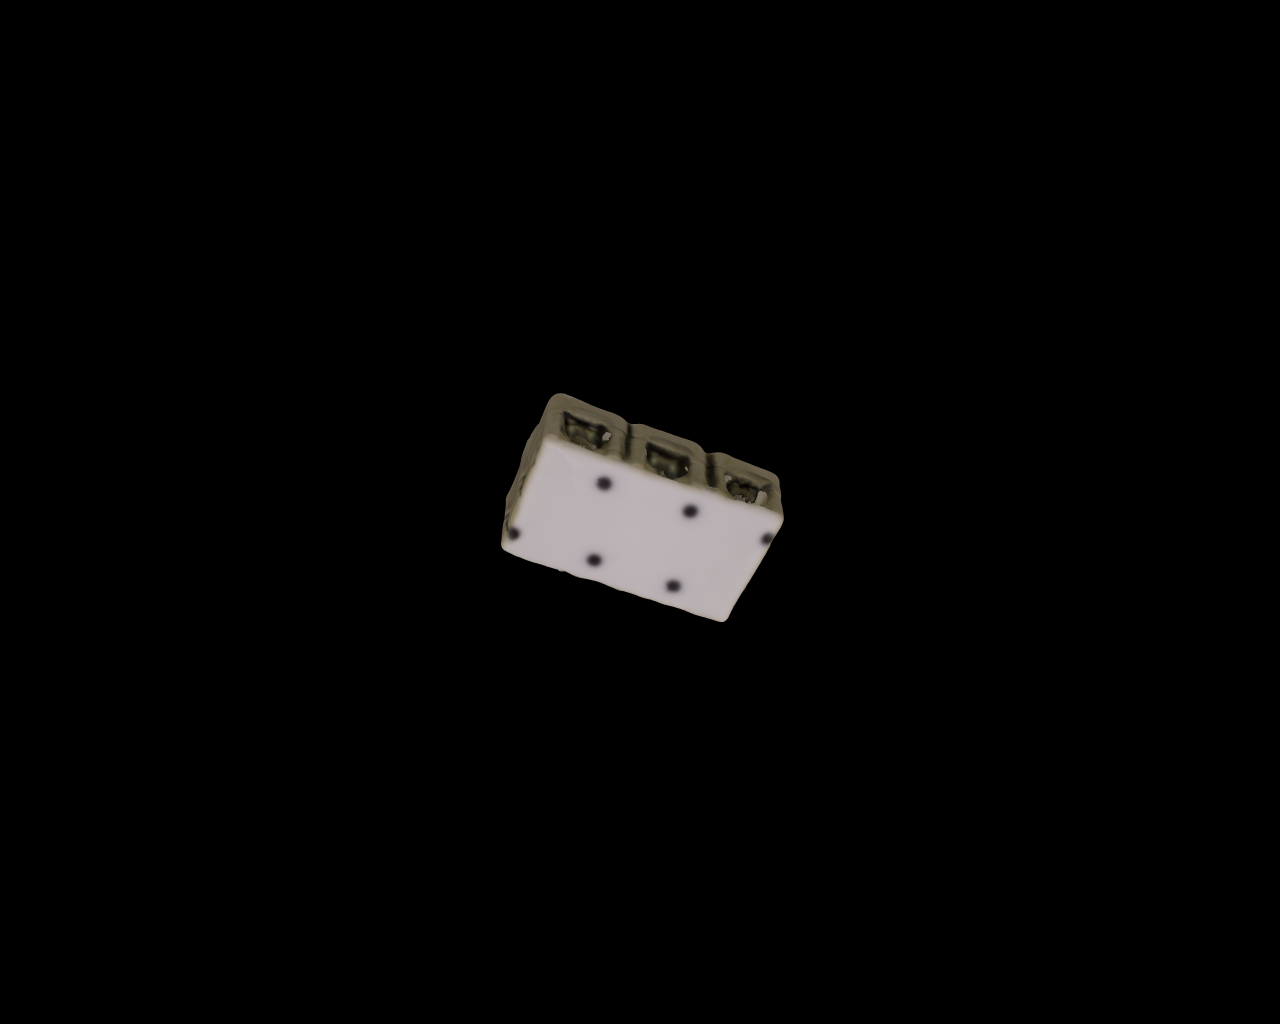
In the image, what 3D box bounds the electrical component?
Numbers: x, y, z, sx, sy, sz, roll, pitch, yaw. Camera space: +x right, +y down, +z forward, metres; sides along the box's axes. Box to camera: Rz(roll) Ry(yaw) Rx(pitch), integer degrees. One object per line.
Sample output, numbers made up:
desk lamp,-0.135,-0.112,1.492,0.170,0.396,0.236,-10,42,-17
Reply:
electrical component,0.001,-0.003,0.650,0.150,0.089,0.062,20,31,-13
